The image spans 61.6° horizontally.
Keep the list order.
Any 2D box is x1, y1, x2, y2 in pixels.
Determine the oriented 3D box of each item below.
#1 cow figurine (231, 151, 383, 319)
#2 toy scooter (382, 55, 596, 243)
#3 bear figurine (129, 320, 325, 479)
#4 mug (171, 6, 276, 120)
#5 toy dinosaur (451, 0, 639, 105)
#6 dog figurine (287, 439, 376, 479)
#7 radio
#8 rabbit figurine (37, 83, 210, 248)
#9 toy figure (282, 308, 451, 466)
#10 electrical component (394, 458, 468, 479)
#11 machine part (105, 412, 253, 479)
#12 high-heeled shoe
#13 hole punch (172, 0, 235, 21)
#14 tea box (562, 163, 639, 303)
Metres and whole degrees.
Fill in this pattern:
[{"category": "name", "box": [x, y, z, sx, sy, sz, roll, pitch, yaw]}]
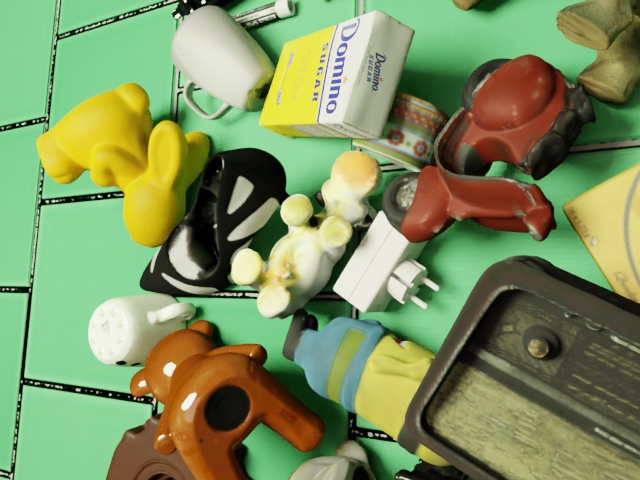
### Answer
[{"category": "cow figurine", "box": [0.001, -0.001, 0.500, 0.068, 0.098, 0.167, 41, 87, 20]}, {"category": "toy scooter", "box": [0.140, -0.061, 0.402, 0.184, 0.075, 0.135, -49, 36, -4]}, {"category": "bear figurine", "box": [-0.104, 0.153, 0.510, 0.132, 0.120, 0.196, 54, 157, -12]}, {"category": "mug", "box": [-0.104, -0.178, 0.584, 0.107, 0.081, 0.109, 42, 109, 19]}, {"category": "toy dinosaur", "box": [0.247, -0.209, 0.385, 0.472, 0.105, 0.198, 43, 100, 22]}, {"category": "dog figurine", "box": [-0.050, 0.260, 0.459, 0.191, 0.172, 0.121, -13, 117, 26]}, {"category": "radio", "box": [0.180, 0.107, 0.309, 0.230, 0.073, 0.131, 27, 103, 20]}, {"category": "rabbit figurine", "box": [-0.205, -0.080, 0.621, 0.162, 0.122, 0.173, -28, 84, 12]}, {"category": "toy figure", "box": [0.053, 0.118, 0.454, 0.180, 0.082, 0.089, 16, 104, 24]}, {"category": "electrical component", "box": [0.082, 0.239, 0.423, 0.048, 0.074, 0.119, 5, 81, 29]}, {"category": "machine part", "box": [-0.150, 0.268, 0.556, 0.180, 0.056, 0.179, -5, 80, 28]}, {"category": "high-heeled shoe", "box": [-0.128, -0.006, 0.532, 0.249, 0.145, 0.086, -30, 69, 20]}, {"category": "hole punch", "box": [-0.126, -0.332, 0.622, 0.142, 0.092, 0.115, -25, 105, 21]}, {"category": "tea box", "box": [0.255, 0.028, 0.364, 0.098, 0.068, 0.170, -34, 67, 21]}]
